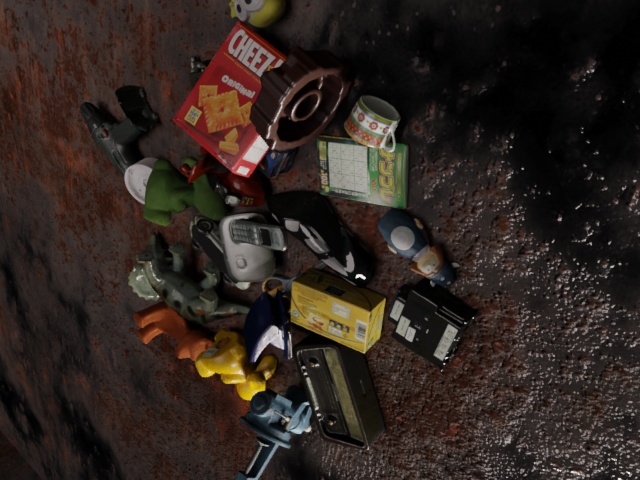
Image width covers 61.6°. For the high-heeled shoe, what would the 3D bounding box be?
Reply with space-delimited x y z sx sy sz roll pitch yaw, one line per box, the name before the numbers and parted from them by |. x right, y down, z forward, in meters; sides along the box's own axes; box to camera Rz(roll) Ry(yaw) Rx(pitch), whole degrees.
high-heeled shoe | -0.002 -0.003 1.006 0.249 0.086 0.145 29 150 44

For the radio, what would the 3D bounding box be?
radio | 0.036 0.296 1.080 0.131 0.073 0.229 -9 101 41

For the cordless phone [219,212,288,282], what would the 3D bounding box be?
cordless phone | -0.112 0.020 1.055 0.184 0.089 0.146 12 115 49

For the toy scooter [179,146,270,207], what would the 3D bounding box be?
toy scooter | -0.194 -0.125 1.055 0.184 0.135 0.075 45 129 15

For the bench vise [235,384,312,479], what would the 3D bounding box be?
bench vise | -0.106 0.416 1.131 0.129 0.240 0.223 23 163 23

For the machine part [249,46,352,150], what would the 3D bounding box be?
machine part | -0.032 -0.224 0.859 0.056 0.179 0.179 48 131 18

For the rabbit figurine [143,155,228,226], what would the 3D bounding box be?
rabbit figurine | -0.274 -0.105 1.158 0.170 0.121 0.159 14 106 5

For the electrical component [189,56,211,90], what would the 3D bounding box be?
electrical component | -0.233 -0.311 1.070 0.078 0.045 0.102 14 116 34

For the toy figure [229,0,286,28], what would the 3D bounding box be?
toy figure | -0.114 -0.446 0.893 0.082 0.089 0.180 155 99 -69

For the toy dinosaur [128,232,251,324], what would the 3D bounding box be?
toy dinosaur | -0.311 0.125 1.270 0.405 0.131 0.192 35 142 20

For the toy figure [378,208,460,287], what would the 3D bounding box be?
toy figure | 0.159 0.017 0.874 0.154 0.058 0.064 48 137 13

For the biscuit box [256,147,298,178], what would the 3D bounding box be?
biscuit box | -0.137 -0.205 1.024 0.203 0.059 0.062 42 129 19

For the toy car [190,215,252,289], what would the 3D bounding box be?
toy car | -0.220 0.026 1.194 0.202 0.056 0.073 45 137 17

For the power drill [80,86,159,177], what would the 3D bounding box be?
power drill | -0.477 -0.273 1.265 0.207 0.086 0.232 -33 87 39

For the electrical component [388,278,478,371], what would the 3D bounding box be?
electrical component | 0.181 0.133 0.905 0.134 0.058 0.114 34 124 24

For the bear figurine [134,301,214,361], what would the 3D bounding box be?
bear figurine | -0.361 0.247 1.356 0.196 0.132 0.120 45 146 23

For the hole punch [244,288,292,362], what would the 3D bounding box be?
hole punch | -0.107 0.174 1.082 0.142 0.092 0.115 -109 19 -56

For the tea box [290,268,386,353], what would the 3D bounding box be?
tea box | 0.031 0.130 1.011 0.170 0.068 0.098 21 121 27

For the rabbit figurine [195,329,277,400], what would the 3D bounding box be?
rabbit figurine | -0.176 0.299 1.251 0.162 0.122 0.173 -11 114 32
